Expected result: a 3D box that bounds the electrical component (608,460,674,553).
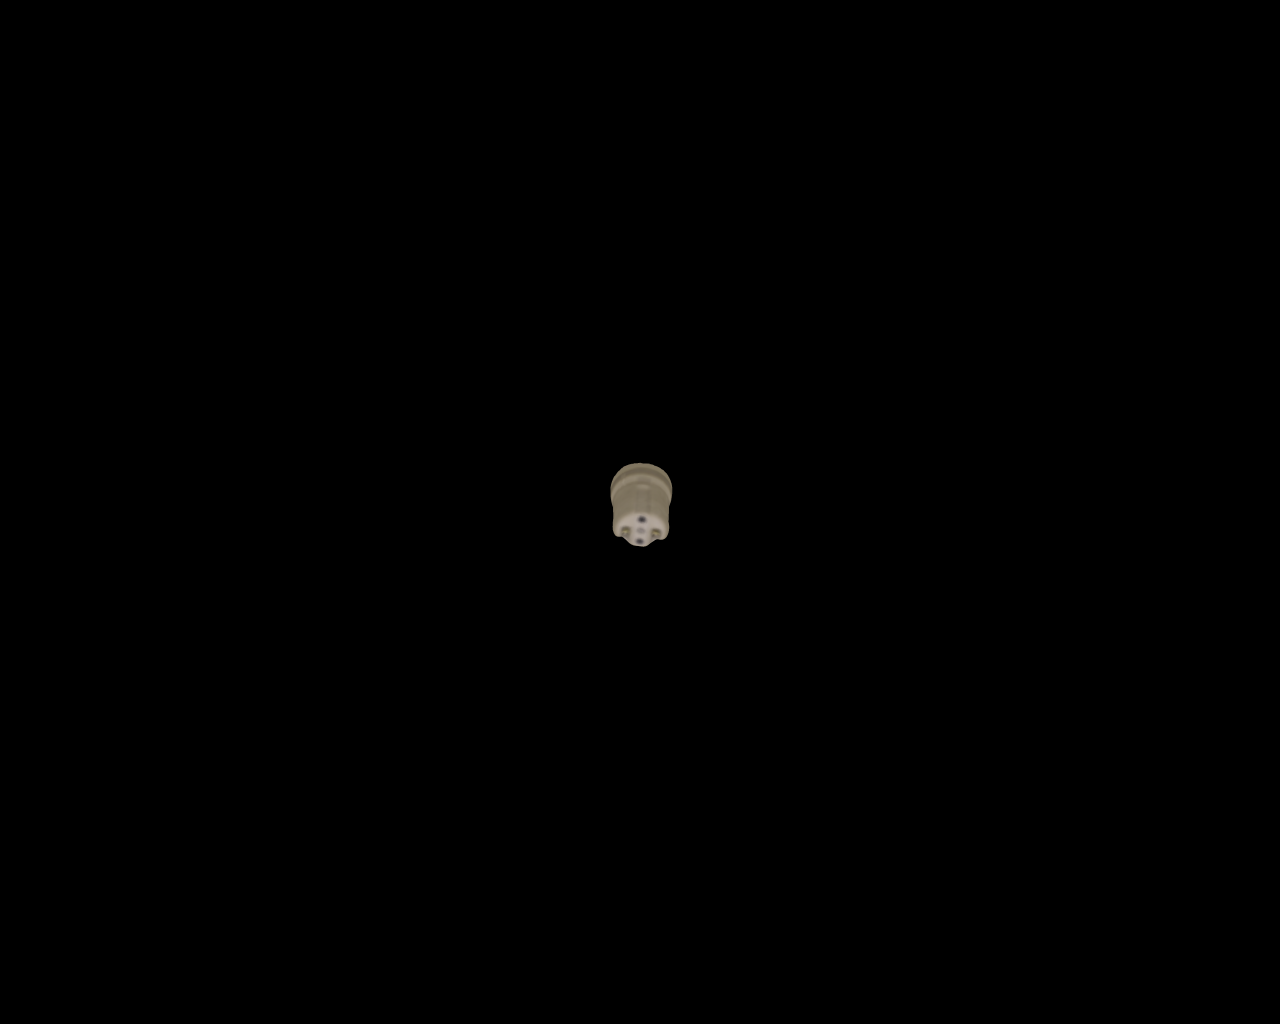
[{"bbox_3d":[0.001,-0.003,0.650,0.040,0.040,0.046,0,38,0],"label":"electrical component"}]
